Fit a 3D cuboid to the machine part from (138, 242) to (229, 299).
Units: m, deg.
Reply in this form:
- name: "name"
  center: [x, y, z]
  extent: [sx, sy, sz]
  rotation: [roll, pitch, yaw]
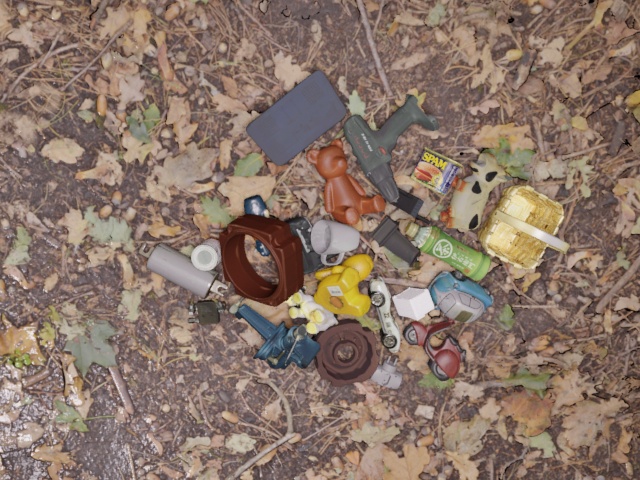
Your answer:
- name: "machine part"
  center: [-0.347, 0.078, 1.360]
  extent: [0.243, 0.079, 0.079]
  rotation: [27, 99, -3]

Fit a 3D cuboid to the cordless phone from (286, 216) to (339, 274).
- name: "cordless phone"
  center: [-0.003, -0.005, 1.352]
  extent: [0.184, 0.089, 0.146]
  rotation: [-25, 98, -6]

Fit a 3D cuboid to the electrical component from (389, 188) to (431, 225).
- name: "electrical component"
  center: [0.228, -0.085, 1.325]
  extent: [0.119, 0.075, 0.047]
  rotation: [27, 100, 1]

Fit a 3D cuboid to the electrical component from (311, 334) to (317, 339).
- name: "electrical component"
  center: [0.007, 0.270, 1.417]
  extent: [0.094, 0.021, 0.063]
  rotation: [-38, 97, 8]

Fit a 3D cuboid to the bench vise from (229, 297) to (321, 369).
- name: "bench vise"
  center: [-0.124, 0.233, 1.335]
  extent: [0.241, 0.223, 0.129]
  rotation: [39, 64, 3]

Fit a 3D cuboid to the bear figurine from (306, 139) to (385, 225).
- name: "bear figurine"
  center: [0.058, -0.144, 1.297]
  extent: [0.120, 0.132, 0.195]
  rotation: [-23, 104, -26]

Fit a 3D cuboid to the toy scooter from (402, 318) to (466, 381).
- name: "toy scooter"
  center: [0.315, 0.265, 1.386]
  extent: [0.135, 0.075, 0.184]
  rotation: [-39, 92, 6]

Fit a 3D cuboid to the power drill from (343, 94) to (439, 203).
- name: "power drill"
  center: [0.180, -0.230, 1.281]
  extent: [0.207, 0.086, 0.232]
  rotation: [-39, 77, 9]

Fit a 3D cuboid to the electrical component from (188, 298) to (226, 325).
- name: "electrical component"
  center: [-0.295, 0.184, 1.396]
  extent: [0.102, 0.045, 0.078]
  rotation: [2, 98, 1]

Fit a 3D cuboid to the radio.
- name: "radio"
  center: [-0.052, -0.289, 1.298]
  extent: [0.229, 0.073, 0.131]
  rotation: [-37, 98, 9]

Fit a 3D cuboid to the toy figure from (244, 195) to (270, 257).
- name: "toy figure"
  center: [-0.149, -0.034, 1.350]
  extent: [0.058, 0.064, 0.154]
  rotation: [-23, 107, -32]

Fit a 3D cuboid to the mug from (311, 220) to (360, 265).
- name: "mug"
  center: [0.043, 0.007, 1.296]
  extent: [0.107, 0.081, 0.109]
  rotation: [0, 93, -37]

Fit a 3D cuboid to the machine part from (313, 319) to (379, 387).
- name: "machine part"
  center: [0.064, 0.288, 1.385]
  extent: [0.179, 0.056, 0.179]
  rotation: [-2, 99, -11]

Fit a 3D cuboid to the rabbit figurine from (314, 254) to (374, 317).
- name: "rabbit figurine"
  center: [0.069, 0.104, 1.332]
  extent: [0.162, 0.173, 0.121]
  rotation: [-19, 115, 46]

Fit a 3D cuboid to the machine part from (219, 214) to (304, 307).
- name: "machine part"
  center: [-0.143, 0.049, 1.293]
  extent: [0.202, 0.087, 0.200]
  rotation: [13, 119, 29]

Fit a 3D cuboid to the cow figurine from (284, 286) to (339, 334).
- name: "cow figurine"
  center: [-0.030, 0.164, 1.362]
  extent: [0.168, 0.098, 0.068]
  rotation: [37, 113, 33]

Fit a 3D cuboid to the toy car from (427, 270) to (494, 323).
- name: "toy car"
  center: [0.349, 0.155, 1.337]
  extent: [0.162, 0.103, 0.109]
  rotation: [26, 131, -7]

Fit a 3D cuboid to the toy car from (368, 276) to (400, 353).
- name: "toy car"
  center: [0.167, 0.192, 1.373]
  extent: [0.056, 0.073, 0.201]
  rotation: [-16, 99, 5]

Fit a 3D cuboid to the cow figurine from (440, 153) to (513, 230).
- name: "cow figurine"
  center: [0.382, -0.116, 1.308]
  extent: [0.127, 0.085, 0.194]
  rotation: [11, 107, -13]

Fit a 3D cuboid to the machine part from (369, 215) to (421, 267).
- name: "machine part"
  center: [0.197, 0.006, 1.361]
  extent: [0.139, 0.039, 0.084]
  rotation: [43, 93, -5]
